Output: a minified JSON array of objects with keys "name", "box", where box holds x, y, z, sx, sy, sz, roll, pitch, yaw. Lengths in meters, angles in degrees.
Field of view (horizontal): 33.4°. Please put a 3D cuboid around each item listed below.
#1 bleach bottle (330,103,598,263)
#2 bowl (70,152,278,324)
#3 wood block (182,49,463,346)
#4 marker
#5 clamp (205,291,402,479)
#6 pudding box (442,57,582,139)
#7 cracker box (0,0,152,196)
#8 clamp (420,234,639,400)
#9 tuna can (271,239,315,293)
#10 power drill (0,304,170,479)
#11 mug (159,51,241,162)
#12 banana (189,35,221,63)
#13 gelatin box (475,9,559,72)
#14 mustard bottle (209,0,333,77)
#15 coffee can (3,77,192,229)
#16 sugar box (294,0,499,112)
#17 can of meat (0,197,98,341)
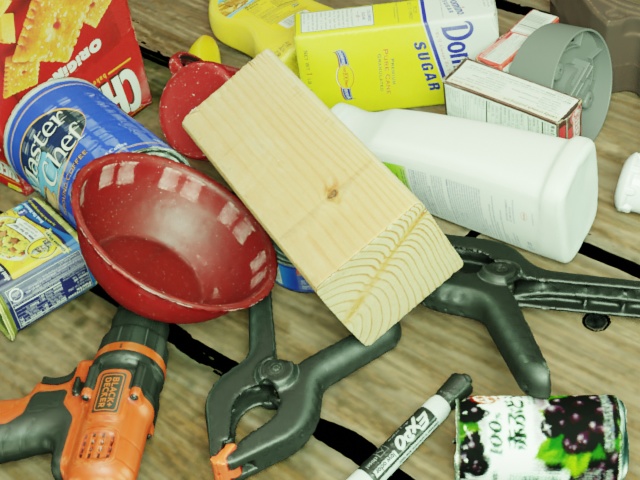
[{"name":"bleach bottle","box":[0.087,-0.062,0.837,0.251,0.102,0.068,20,62,28]},{"name":"bowl","box":[-0.114,0.009,0.779,0.162,0.055,0.162,24,33,-17]},{"name":"wood block","box":[-0.004,-0.036,0.767,0.091,0.090,0.206,-40,50,1]},{"name":"marker","box":[0.060,0.129,0.706,0.020,0.020,0.121,30,57,34]},{"name":"clamp","box":[-0.017,0.098,0.740,0.120,0.039,0.171,5,47,21]},{"name":"pudding box","box":[0.155,-0.087,0.859,0.114,0.090,0.039,26,55,32]},{"name":"cracker box","box":[-0.242,-0.169,0.927,0.072,0.214,0.164,28,56,30]},{"name":"clamp","box":[0.125,0.040,0.749,0.210,0.036,0.164,21,32,36]},{"name":"tuna can","box":[-0.006,0.001,0.839,0.086,0.034,0.086,-5,44,5]},{"name":"power drill","box":[-0.203,0.104,0.753,0.188,0.057,0.184,-3,40,8]},{"name":"mug","box":[-0.087,-0.115,0.901,0.093,0.081,0.117,-40,72,21]},{"name":"banana","box":[-0.083,-0.136,0.995,0.069,0.037,0.198,-20,44,-30]},{"name":"gelatin box","box":[0.171,-0.146,0.929,0.030,0.073,0.089,29,57,34]},{"name":"mustard bottle","box":[-0.055,-0.220,1.056,0.096,0.058,0.192,-31,48,-21]},{"name":"coffee can","box":[-0.184,-0.061,0.885,0.102,0.103,0.140,-34,49,-23]},{"name":"sugar box","box":[0.069,-0.163,0.951,0.176,0.093,0.048,-5,45,6]},{"name":"can of meat","box":[-0.236,0.019,0.847,0.083,0.057,0.102,-33,48,-24]}]
